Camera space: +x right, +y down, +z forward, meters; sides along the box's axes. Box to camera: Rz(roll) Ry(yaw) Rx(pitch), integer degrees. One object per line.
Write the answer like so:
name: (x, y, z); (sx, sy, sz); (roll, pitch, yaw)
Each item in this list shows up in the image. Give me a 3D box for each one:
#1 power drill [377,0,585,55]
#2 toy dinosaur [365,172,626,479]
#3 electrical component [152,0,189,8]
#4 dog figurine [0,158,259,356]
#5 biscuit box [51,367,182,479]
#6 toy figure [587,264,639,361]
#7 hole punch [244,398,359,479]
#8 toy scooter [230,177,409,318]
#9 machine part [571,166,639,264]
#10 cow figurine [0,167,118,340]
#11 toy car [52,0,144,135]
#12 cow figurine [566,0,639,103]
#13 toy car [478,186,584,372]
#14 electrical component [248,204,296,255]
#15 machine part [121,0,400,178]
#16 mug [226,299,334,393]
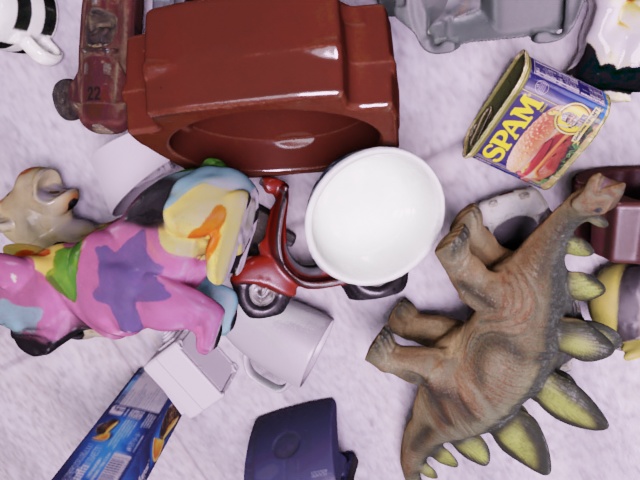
power drill: (0.144, -0.203, 0.392); (0.232, 0.207, 0.085); (1, 126, 19)
toy dinosaur: (0.147, 0.128, 0.510); (0.199, 0.105, 0.470); (34, 134, 13)
electrical component: (-0.121, -0.194, 0.476); (0.048, 0.119, 0.074); (7, 110, 5)
dog figurine: (-0.173, 0.012, 0.448); (0.219, 0.108, 0.191); (12, 97, -2)
biscuit box: (-0.204, 0.216, 0.565); (0.059, 0.203, 0.062); (10, 109, 3)
toy figure: (0.338, 0.056, 0.479); (0.180, 0.082, 0.089); (-16, 81, 49)
hole punch: (-0.024, 0.246, 0.601); (0.142, 0.116, 0.092); (-16, 96, 12)
toy scooter: (-0.001, -0.002, 0.532); (0.184, 0.075, 0.135); (-9, 91, -8)
machine part: (0.303, -0.021, 0.446); (0.179, 0.179, 0.056); (-2, 109, 8)
cow figurine: (-0.276, 0.016, 0.581); (0.127, 0.085, 0.194); (-11, 106, 4)
toy car: (-0.196, -0.200, 0.499); (0.089, 0.053, 0.202); (4, 90, 10)
cow figurine: (0.304, -0.159, 0.454); (0.167, 0.068, 0.098); (12, 114, 8)
toy car: (0.212, 0.045, 0.534); (0.074, 0.056, 0.201); (-17, 107, 19)
electrical component: (-0.075, -0.007, 0.576); (0.094, 0.021, 0.063); (28, 108, -2)
machine part: (-0.037, -0.115, 0.441); (0.202, 0.201, 0.087); (-5, 83, 9)
mug: (-0.053, 0.106, 0.583); (0.107, 0.081, 0.109); (28, 117, 10)
